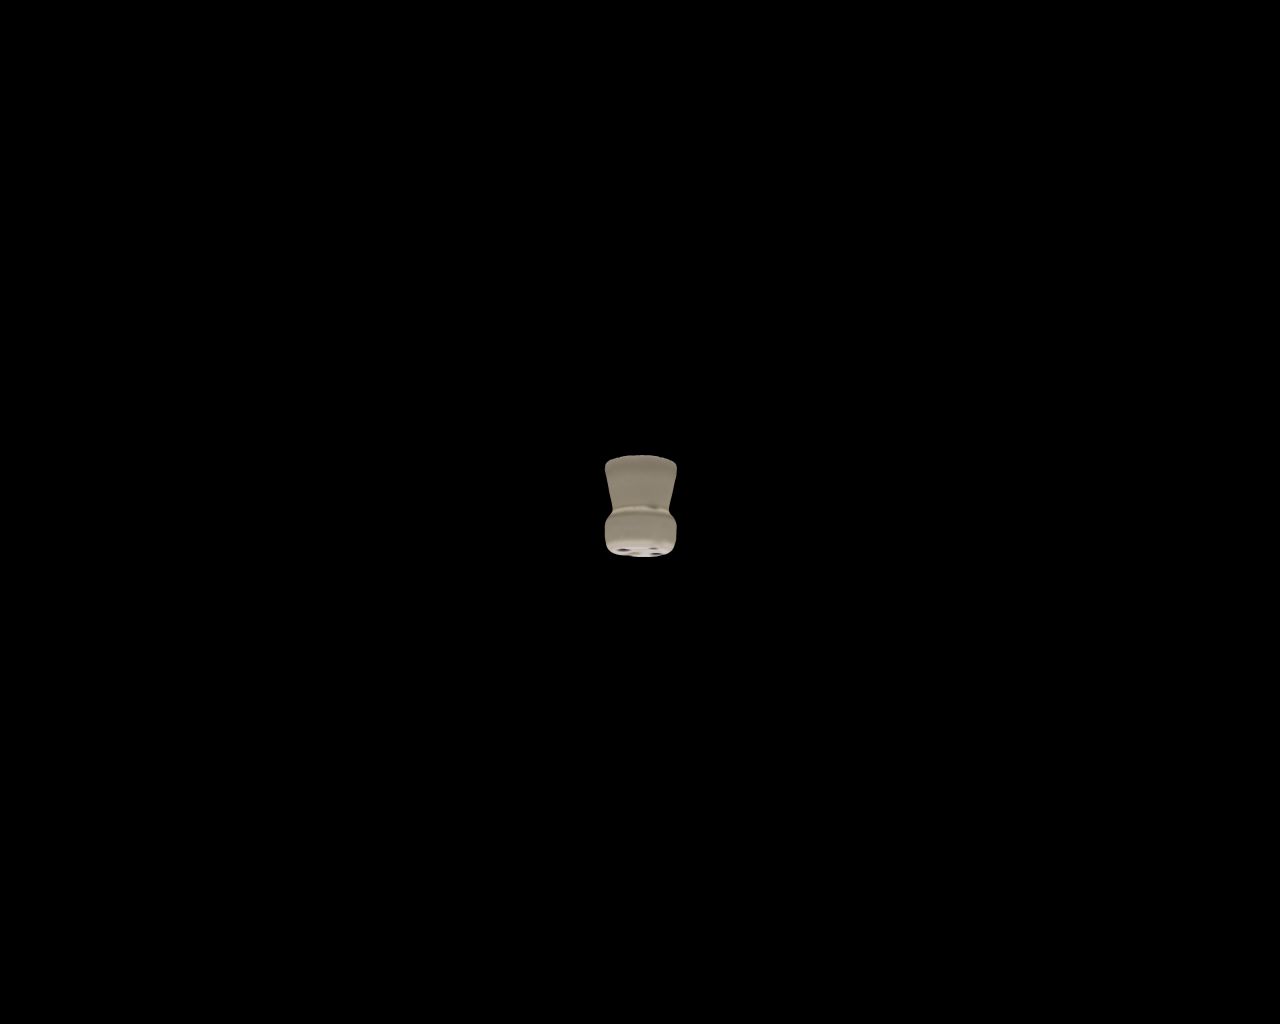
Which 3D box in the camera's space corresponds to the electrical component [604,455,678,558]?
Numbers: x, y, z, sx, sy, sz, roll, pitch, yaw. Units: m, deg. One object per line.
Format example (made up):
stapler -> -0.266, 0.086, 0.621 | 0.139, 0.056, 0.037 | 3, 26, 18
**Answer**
electrical component -> 0.001, -0.003, 0.650 | 0.045, 0.055, 0.045 | 0, -12, 0
